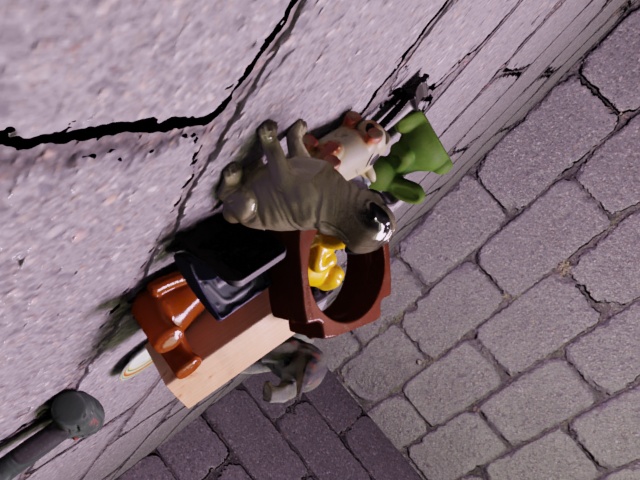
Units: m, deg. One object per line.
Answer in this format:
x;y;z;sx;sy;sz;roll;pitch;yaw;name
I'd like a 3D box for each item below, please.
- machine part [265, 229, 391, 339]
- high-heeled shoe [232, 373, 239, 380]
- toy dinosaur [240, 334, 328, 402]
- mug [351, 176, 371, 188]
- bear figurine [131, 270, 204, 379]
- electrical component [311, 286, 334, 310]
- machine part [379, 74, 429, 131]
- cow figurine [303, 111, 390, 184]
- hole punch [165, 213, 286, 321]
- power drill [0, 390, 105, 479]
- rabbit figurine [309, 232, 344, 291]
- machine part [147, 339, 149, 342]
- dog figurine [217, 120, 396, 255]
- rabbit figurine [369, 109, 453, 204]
0.015;0.036;0.818;0.087;0.201;0.201;3;-169;45;machine part
-0.217;0.264;1.283;0.086;0.145;0.248;-41;168;0;high-heeled shoe
-0.058;0.243;1.101;0.192;0.131;0.405;-4;-166;-28;toy dinosaur
0.039;-0.082;1.010;0.109;0.081;0.107;-36;180;-35;mug
-0.164;0.081;0.776;0.196;0.132;0.120;-32;143;-19;bear figurine
-0.028;0.134;1.058;0.075;0.048;0.119;-24;150;-43;electrical component
0.130;-0.214;0.898;0.139;0.039;0.084;-44;175;4;machine part
0.039;-0.122;0.804;0.195;0.085;0.127;-37;163;-38;cow figurine
-0.123;0.031;0.719;0.142;0.116;0.092;-35;155;-42;hole punch
-0.459;0.347;0.907;0.207;0.086;0.232;-31;164;-33;power drill
-0.002;-0.003;0.966;0.162;0.122;0.173;22;141;-33;rabbit figurine
-0.185;0.099;0.900;0.243;0.079;0.079;-40;170;-6;machine part
-0.020;-0.031;0.660;0.121;0.190;0.172;-29;165;-50;dog figurine
0.157;-0.146;1.036;0.170;0.159;0.121;-29;-176;17;rabbit figurine
